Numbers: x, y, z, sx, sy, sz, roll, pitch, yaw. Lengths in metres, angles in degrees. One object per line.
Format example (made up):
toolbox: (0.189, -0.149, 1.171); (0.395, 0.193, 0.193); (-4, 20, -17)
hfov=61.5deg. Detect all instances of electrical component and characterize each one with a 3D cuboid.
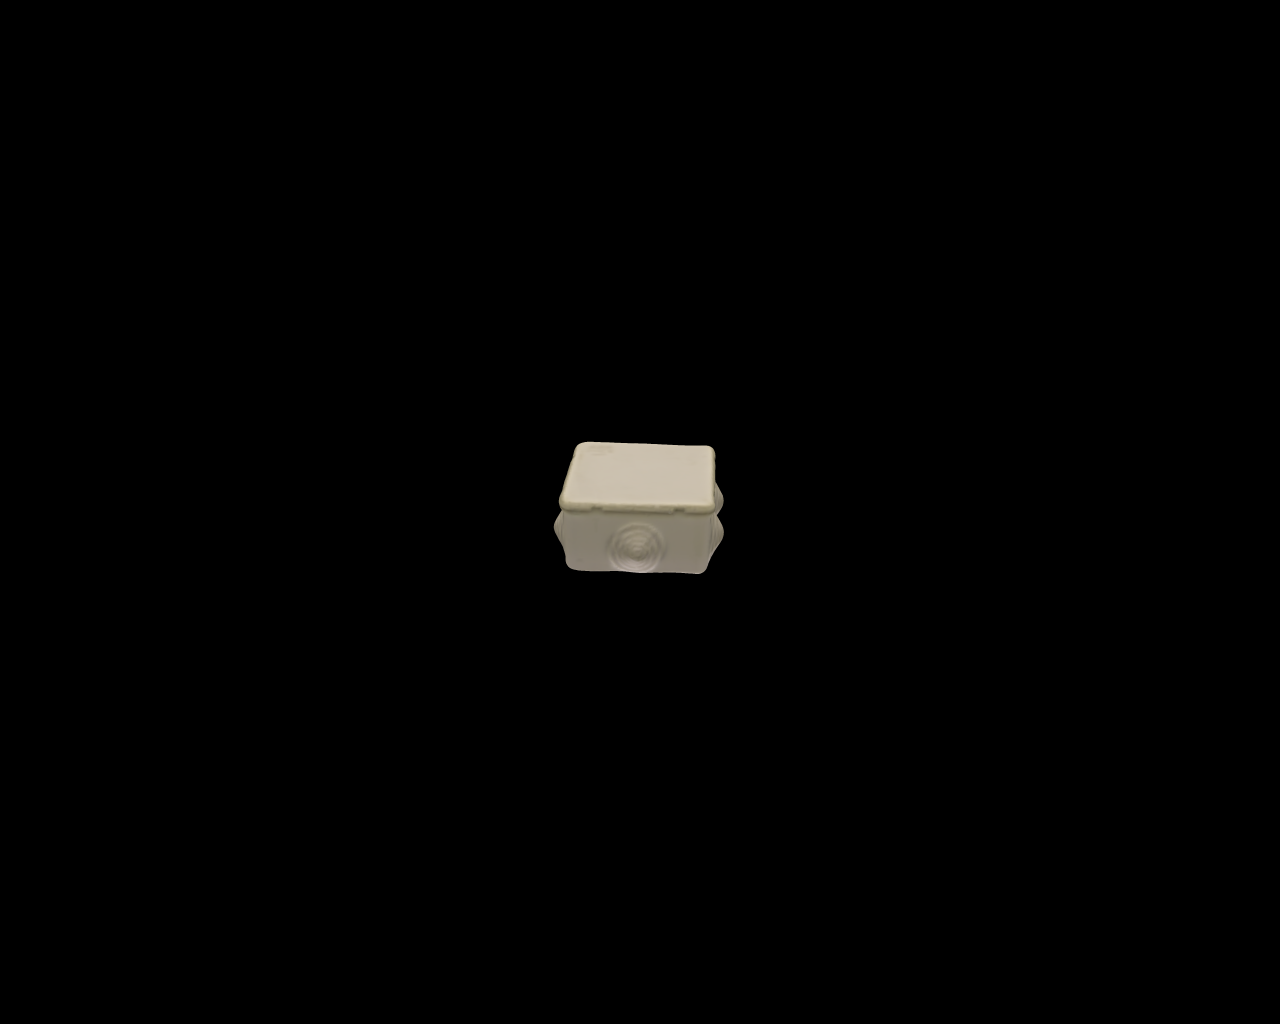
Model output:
electrical component: (0.001, -0.003, 0.650); (0.100, 0.048, 0.100); (2, 27, 3)
